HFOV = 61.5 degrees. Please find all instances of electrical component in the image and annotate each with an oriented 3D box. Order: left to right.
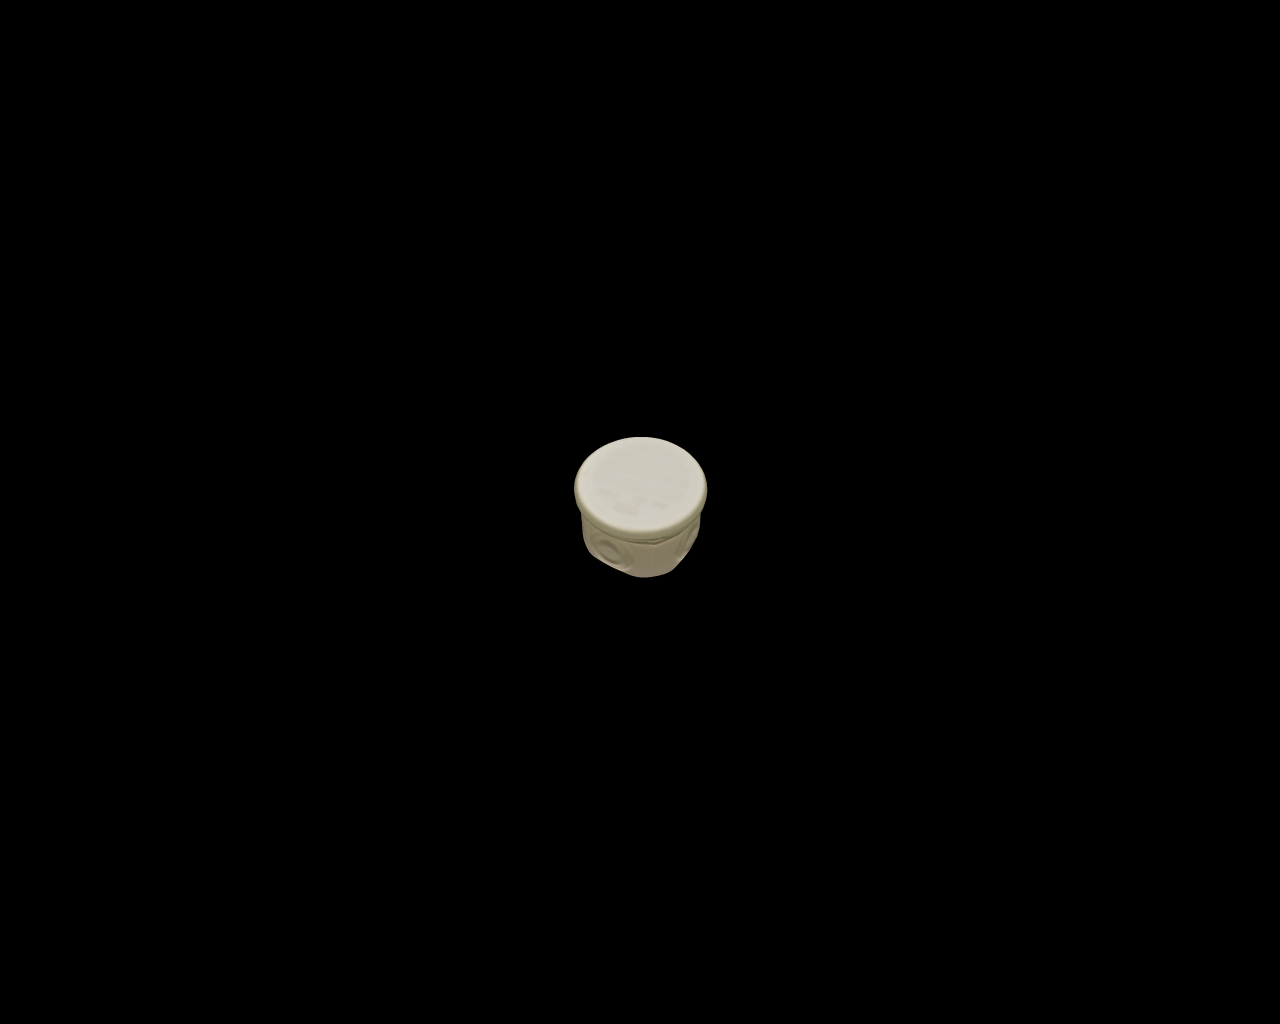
[{"bbox_3d":[0.001,-0.003,0.650,0.080,0.080,0.050,0,-40,0],"label":"electrical component"}]
